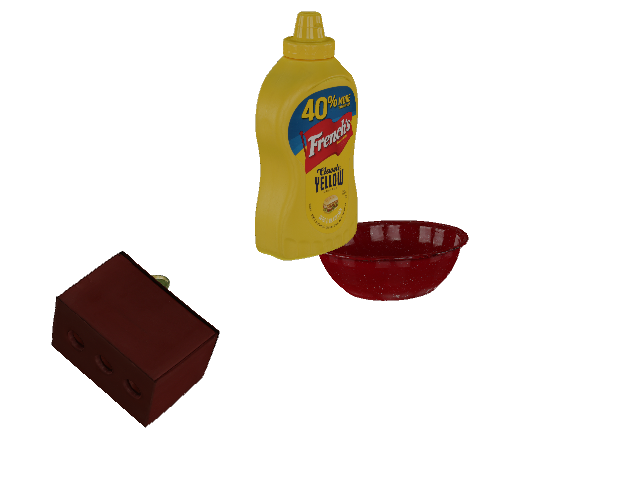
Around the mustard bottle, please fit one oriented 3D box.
[{"bbox_3d":[-0.010,-0.086,0.855,0.058,0.192,0.096,19,27,42],"label":"mustard bottle"}]

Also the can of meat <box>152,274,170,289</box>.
[{"bbox_3d":[-0.170,0.093,1.009,0.057,0.084,0.102,-4,25,5],"label":"can of meat"}]

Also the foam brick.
[{"bbox_3d":[-0.106,0.056,0.609,0.078,0.053,0.051,37,50,14],"label":"foam brick"}]

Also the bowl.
[{"bbox_3d":[0.071,0.023,1.088,0.162,0.055,0.162,-3,13,1],"label":"bowl"}]
